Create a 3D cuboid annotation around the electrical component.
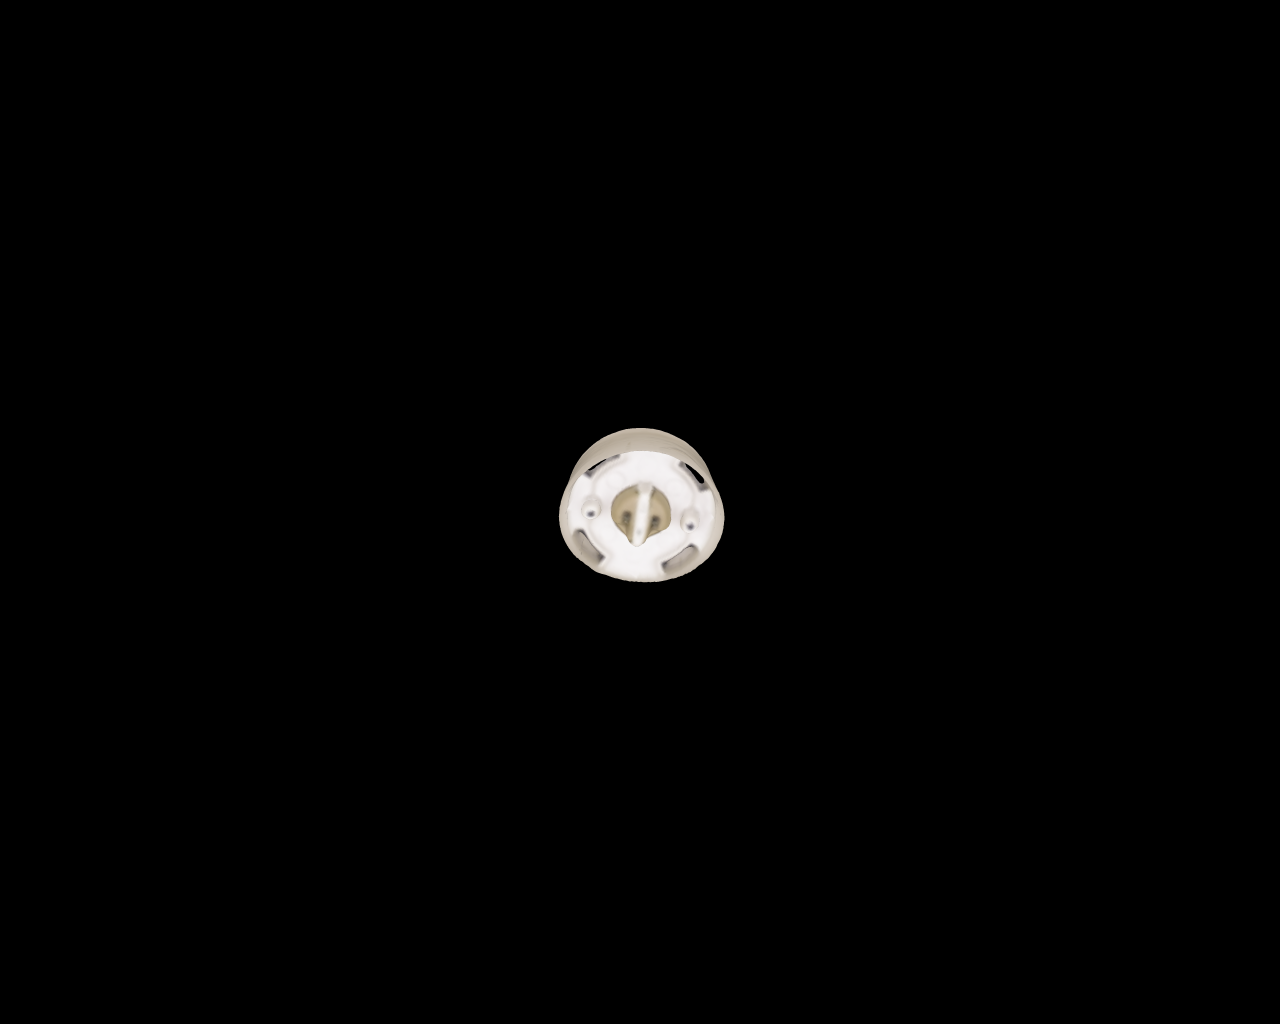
[{"bbox_3d":[0.001,-0.003,0.650,0.099,0.099,0.064,0,24,0],"label":"electrical component"}]
